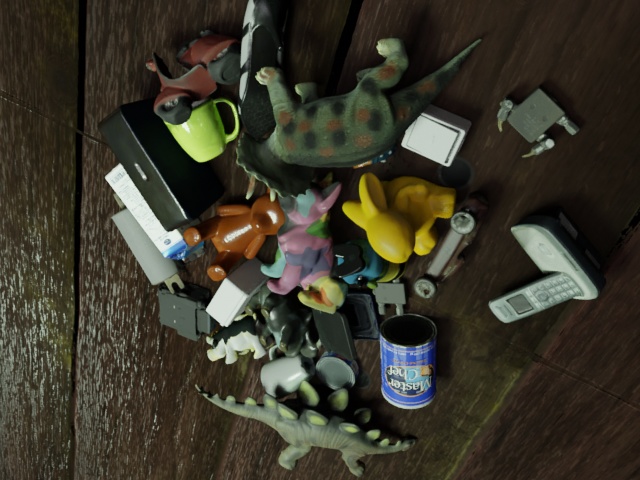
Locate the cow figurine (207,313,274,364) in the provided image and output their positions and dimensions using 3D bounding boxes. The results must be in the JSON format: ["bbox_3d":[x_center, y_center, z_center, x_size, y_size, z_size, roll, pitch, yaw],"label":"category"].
[{"bbox_3d":[-0.190,0.213,1.172,0.167,0.068,0.098,-16,103,28],"label":"cow figurine"}]

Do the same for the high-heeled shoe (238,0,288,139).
[{"bbox_3d":[-0.101,-0.289,0.874,0.248,0.086,0.145,122,136,-55],"label":"high-heeled shoe"}]

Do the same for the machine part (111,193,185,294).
[{"bbox_3d":[-0.363,0.005,1.133,0.079,0.079,0.243,-20,104,32],"label":"machine part"}]

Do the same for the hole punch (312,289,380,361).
[{"bbox_3d":[0.050,0.153,1.027,0.116,0.092,0.142,15,129,51],"label":"hole punch"}]

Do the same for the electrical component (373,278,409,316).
[{"bbox_3d":[0.128,0.094,0.983,0.063,0.021,0.093,1,111,26],"label":"electrical component"}]

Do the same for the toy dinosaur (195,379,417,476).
[{"bbox_3d":[-0.026,0.379,1.114,0.472,0.105,0.198,8,126,-2],"label":"toy dinosaur"}]

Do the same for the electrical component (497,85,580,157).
[{"bbox_3d":[0.298,-0.166,0.750,0.102,0.045,0.078,48,127,-5],"label":"electrical component"}]

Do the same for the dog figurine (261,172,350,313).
[{"bbox_3d":[-0.002,-0.003,0.917,0.191,0.108,0.219,23,106,-16],"label":"dog figurine"}]

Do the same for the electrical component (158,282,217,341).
[{"bbox_3d":[-0.293,0.156,1.198,0.134,0.058,0.114,16,124,18],"label":"electrical component"}]

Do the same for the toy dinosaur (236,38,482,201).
[{"bbox_3d":[0.034,-0.165,0.778,0.405,0.131,0.192,-9,81,24],"label":"toy dinosaur"}]

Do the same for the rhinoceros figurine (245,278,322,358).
[{"bbox_3d":[-0.066,0.164,1.063,0.073,0.112,0.190,-5,124,44],"label":"rhinoceros figurine"}]

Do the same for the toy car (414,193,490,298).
[{"bbox_3d":[0.212,0.014,0.861,0.053,0.089,0.202,29,124,12],"label":"toy car"}]

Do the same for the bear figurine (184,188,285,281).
[{"bbox_3d":[-0.130,-0.020,0.986,0.196,0.132,0.120,-19,107,38],"label":"bear figurine"}]

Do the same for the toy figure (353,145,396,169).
[{"bbox_3d":[0.045,-0.148,0.877,0.155,0.058,0.064,8,158,20],"label":"toy figure"}]

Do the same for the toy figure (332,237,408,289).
[{"bbox_3d":[0.084,0.038,0.882,0.089,0.180,0.082,16,91,24],"label":"toy figure"}]

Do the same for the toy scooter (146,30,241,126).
[{"bbox_3d":[-0.217,-0.285,0.890,0.184,0.075,0.135,-42,66,-4],"label":"toy scooter"}]

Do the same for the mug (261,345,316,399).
[{"bbox_3d":[-0.064,0.270,1.145,0.107,0.080,0.109,-30,63,31],"label":"mug"}]

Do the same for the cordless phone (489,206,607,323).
[{"bbox_3d":[0.324,0.047,0.832,0.146,0.089,0.184,49,129,-5],"label":"cordless phone"}]

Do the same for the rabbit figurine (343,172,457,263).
[{"bbox_3d":[0.120,-0.037,0.828,0.162,0.173,0.122,35,130,-1],"label":"rabbit figurine"}]

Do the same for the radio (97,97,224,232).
[{"bbox_3d":[-0.284,-0.143,0.987,0.073,0.131,0.229,-21,106,33],"label":"radio"}]
